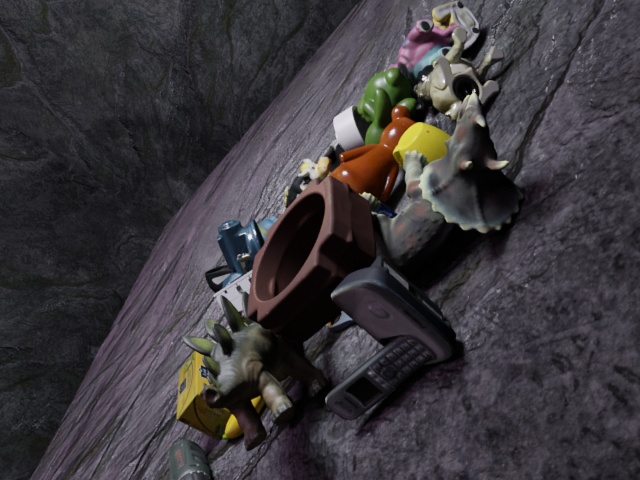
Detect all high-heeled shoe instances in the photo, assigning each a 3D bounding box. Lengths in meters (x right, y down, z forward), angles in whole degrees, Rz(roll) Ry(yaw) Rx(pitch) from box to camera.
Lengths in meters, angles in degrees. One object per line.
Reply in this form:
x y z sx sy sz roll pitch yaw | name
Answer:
-0.139 0.035 1.208 0.248 0.145 0.086 -52 21 2 | high-heeled shoe

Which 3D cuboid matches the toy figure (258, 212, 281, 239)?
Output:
-0.147 0.009 1.352 0.180 0.089 0.082 -57 12 -1 | toy figure

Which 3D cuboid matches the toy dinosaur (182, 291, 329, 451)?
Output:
-0.084 0.172 0.805 0.105 0.198 0.471 -40 -11 6 | toy dinosaur

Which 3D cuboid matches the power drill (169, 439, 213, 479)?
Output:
-0.260 0.456 0.902 0.207 0.086 0.232 -57 19 2 | power drill

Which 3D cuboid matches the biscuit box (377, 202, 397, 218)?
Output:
0.061 -0.018 0.979 0.203 0.062 0.059 -15 44 60 | biscuit box

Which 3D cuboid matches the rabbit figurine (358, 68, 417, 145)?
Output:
0.141 -0.243 1.077 0.159 0.121 0.170 118 163 -71 | rabbit figurine

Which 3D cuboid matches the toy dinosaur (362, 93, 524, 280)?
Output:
0.126 -0.011 0.765 0.404 0.131 0.192 -51 19 28 | toy dinosaur

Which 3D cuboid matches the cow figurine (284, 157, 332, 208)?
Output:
-0.027 -0.125 1.209 0.068 0.098 0.167 -69 -5 -46 | cow figurine

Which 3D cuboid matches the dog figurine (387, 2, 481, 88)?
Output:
0.220 -0.384 1.151 0.191 0.108 0.219 -39 0 -25 | dog figurine

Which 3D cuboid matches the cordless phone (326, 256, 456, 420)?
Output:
0.053 0.124 0.645 0.184 0.146 0.089 -46 14 15 | cordless phone

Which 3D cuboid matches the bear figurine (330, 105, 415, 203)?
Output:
0.111 -0.144 1.000 0.196 0.120 0.132 -46 -4 -15 | bear figurine

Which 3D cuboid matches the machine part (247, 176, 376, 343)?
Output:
-0.013 0.027 0.762 0.201 0.087 0.201 -45 25 30 | machine part

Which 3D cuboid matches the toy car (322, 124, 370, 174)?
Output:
0.078 -0.228 1.254 0.201 0.073 0.056 -48 12 15 | toy car

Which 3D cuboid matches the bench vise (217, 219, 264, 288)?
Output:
-0.101 0.045 1.123 0.241 0.223 0.129 -20 5 -1 | bench vise

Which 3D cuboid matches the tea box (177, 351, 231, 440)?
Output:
-0.218 0.294 1.044 0.068 0.098 0.170 -52 22 7 | tea box

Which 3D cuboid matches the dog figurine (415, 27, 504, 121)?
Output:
0.228 -0.264 0.986 0.172 0.121 0.190 -58 6 -20 | dog figurine
